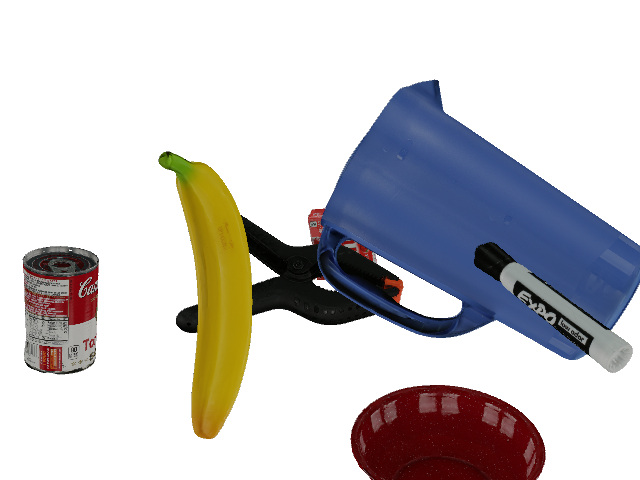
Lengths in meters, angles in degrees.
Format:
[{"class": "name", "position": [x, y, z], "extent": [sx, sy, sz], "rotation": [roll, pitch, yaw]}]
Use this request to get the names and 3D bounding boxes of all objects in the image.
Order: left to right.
[{"class": "soup can", "position": [-0.241, 0.065, 0.988], "extent": [0.068, 0.102, 0.068], "rotation": [5, 19, -2]}, {"class": "banana", "position": [-0.074, 0.031, 0.710], "extent": [0.037, 0.198, 0.069], "rotation": [6, 20, 40]}, {"class": "clamp", "position": [-0.029, 0.042, 1.009], "extent": [0.210, 0.036, 0.164], "rotation": [13, 45, 5]}, {"class": "gelatin box", "position": [0.027, 0.004, 1.289], "extent": [0.073, 0.089, 0.030], "rotation": [-2, 29, 12]}, {"class": "bowl", "position": [0.105, 0.190, 0.901], "extent": [0.162, 0.055, 0.162], "rotation": [0, 28, 0]}, {"class": "pitcher", "position": [0.125, 0.000, 0.859], "extent": [0.243, 0.149, 0.144], "rotation": [32, 41, 5]}, {"class": "marker", "position": [0.131, 0.035, 0.619], "extent": [0.020, 0.020, 0.121], "rotation": [0, 29, -37]}]
